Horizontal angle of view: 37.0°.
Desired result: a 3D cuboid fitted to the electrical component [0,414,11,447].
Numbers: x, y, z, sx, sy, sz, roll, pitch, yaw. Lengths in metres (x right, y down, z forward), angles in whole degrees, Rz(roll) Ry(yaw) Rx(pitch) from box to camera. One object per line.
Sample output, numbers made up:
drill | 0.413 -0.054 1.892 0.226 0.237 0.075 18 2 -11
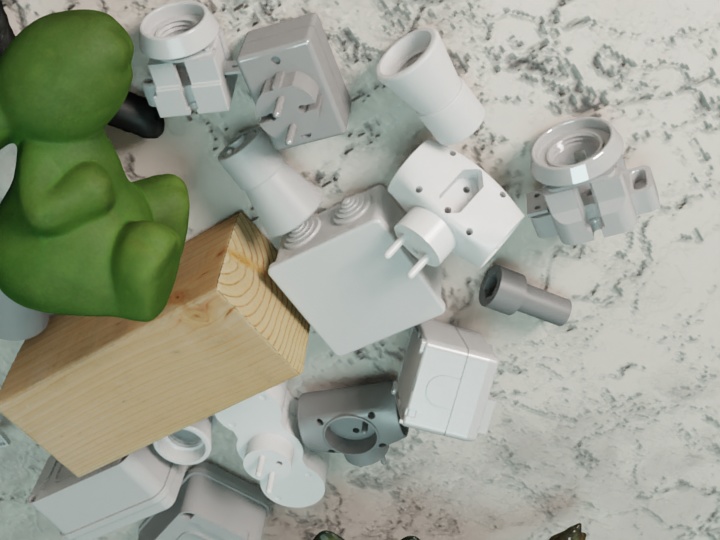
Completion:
electrical component | -0.321 0.124 0.853 0.042 0.063 0.081 -16 125 19

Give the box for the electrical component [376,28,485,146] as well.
electrical component | 0.046 -0.107 0.646 0.044 0.044 0.065 -27 125 24

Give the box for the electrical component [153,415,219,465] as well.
electrical component | -0.132 0.115 0.829 0.045 0.055 0.045 3 128 4

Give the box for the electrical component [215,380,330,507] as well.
electrical component | -0.069 0.137 0.827 0.052 0.073 0.138 -14 125 17

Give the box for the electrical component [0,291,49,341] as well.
electrical component | -0.247 0.006 0.765 0.043 0.043 0.081 7 128 1

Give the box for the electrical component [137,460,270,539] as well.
electrical component | -0.136 0.223 0.912 0.078 0.057 0.113 31 125 -17

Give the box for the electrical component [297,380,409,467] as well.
electrical component | 0.000 0.124 0.828 0.077 0.044 0.079 -9 126 13

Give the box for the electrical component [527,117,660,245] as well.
electrical component | 0.138 -0.057 0.664 0.078 0.058 0.057 -14 127 19

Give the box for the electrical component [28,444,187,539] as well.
electrical component | -0.197 0.162 0.859 0.113 0.078 0.057 -26 118 24

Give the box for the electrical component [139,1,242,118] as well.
electrical component | -0.104 -0.127 0.645 0.066 0.048 0.055 -4 134 10

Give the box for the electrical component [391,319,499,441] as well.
electrical component | 0.061 0.074 0.756 0.061 0.096 0.061 15 99 -5

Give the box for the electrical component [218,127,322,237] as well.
electrical component | -0.061 -0.059 0.695 0.044 0.044 0.065 -26 116 24

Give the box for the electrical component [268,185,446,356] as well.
electrical component | 0.000 0.000 0.729 0.100 0.048 0.099 -24 121 23

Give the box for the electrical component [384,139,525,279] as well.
electrical component | 0.048 -0.029 0.670 0.077 0.079 0.043 41 164 7

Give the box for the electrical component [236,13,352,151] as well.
electrical component | -0.040 -0.102 0.636 0.047 0.076 0.065 -12 125 16
